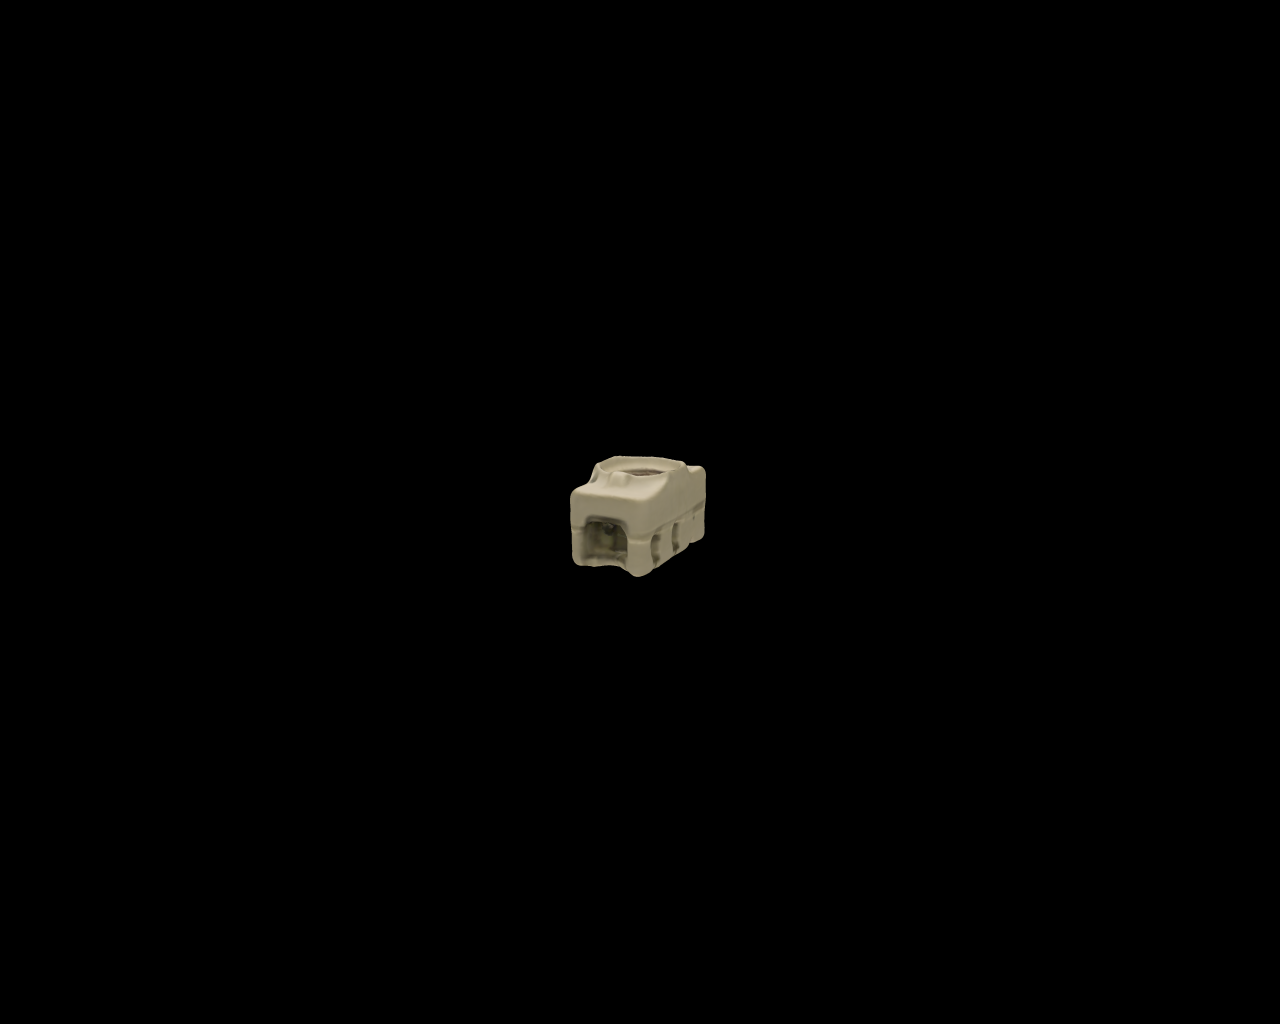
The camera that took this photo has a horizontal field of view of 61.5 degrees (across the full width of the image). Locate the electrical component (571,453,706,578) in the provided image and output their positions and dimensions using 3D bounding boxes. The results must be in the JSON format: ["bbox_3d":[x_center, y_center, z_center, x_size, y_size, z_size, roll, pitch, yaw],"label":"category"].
[{"bbox_3d":[0.001,-0.003,0.650,0.050,0.055,0.090,8,18,27],"label":"electrical component"}]
